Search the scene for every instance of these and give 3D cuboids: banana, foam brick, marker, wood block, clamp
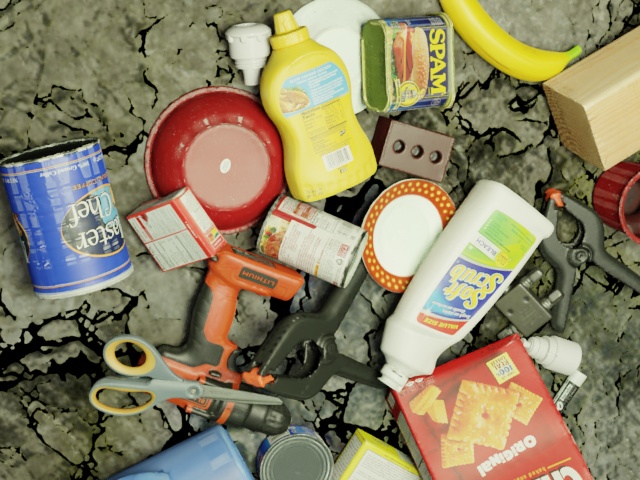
[{"bbox_3d":[0.196,-0.225,1.170,0.197,0.037,0.069,27,70,-19],"label":"banana"},{"bbox_3d":[0.099,-0.099,1.163,0.078,0.051,0.053,14,98,-16],"label":"foam brick"},{"bbox_3d":[0.281,0.210,1.288,0.020,0.020,0.121,33,93,-17],"label":"marker"},{"bbox_3d":[0.365,-0.176,1.180,0.206,0.090,0.091,-31,122,-6],"label":"wood block"},{"bbox_3d":[0.002,0.104,1.149,0.209,0.036,0.164,-13,102,-44],"label":"clamp"},{"bbox_3d":[0.311,0.016,1.243,0.120,0.039,0.171,-18,108,-6],"label":"clamp"}]

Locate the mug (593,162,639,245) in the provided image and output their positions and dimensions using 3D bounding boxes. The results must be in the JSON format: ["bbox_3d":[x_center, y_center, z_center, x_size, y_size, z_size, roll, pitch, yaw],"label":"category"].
[{"bbox_3d":[0.377,-0.050,1.223,0.117,0.081,0.093,-22,106,-8],"label":"mug"}]

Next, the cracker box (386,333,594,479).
[{"bbox_3d":[0.192,0.233,1.188,0.164,0.072,0.214,-21,67,-9],"label":"cracker box"}]

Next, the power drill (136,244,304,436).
[{"bbox_3d":[-0.088,0.111,1.160,0.184,0.057,0.188,22,96,-16],"label":"power drill"}]

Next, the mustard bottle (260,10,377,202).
[{"bbox_3d":[-0.010,-0.143,1.102,0.096,0.058,0.191,-24,109,-20],"label":"mustard bottle"}]

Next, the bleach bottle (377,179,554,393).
[{"bbox_3d":[0.150,0.061,1.184,0.102,0.068,0.251,36,85,-21],"label":"bleach bottle"}]

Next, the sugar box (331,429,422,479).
[{"bbox_3d":[0.037,0.317,1.241,0.093,0.048,0.176,32,96,-18],"label":"sugar box"}]

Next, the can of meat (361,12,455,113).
[{"bbox_3d":[0.092,-0.187,1.130,0.083,0.058,0.102,-9,104,-27],"label":"can of meat"}]

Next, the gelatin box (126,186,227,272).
[{"bbox_3d":[-0.150,-0.011,1.107,0.073,0.089,0.030,57,47,-16],"label":"gelatin box"}]

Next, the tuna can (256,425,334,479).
[{"bbox_3d":[-0.029,0.256,1.217,0.086,0.034,0.086,-3,102,-13],"label":"tuna can"}]

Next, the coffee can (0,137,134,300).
[{"bbox_3d":[-0.254,-0.023,1.069,0.102,0.103,0.140,-15,104,-10],"label":"coffee can"}]

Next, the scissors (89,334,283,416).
[{"bbox_3d":[-0.142,0.140,1.121,0.201,0.016,0.096,-6,103,-6],"label":"scissors"}]

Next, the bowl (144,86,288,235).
[{"bbox_3d":[-0.101,-0.079,1.119,0.162,0.055,0.162,-3,102,-13],"label":"bowl"}]

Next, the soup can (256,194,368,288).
[{"bbox_3d":[-0.007,0.001,1.132,0.102,0.068,0.068,23,96,8],"label":"soup can"}]

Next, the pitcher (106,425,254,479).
[{"bbox_3d":[-0.187,0.296,1.136,0.242,0.149,0.145,-29,100,-9],"label":"pitcher"}]
